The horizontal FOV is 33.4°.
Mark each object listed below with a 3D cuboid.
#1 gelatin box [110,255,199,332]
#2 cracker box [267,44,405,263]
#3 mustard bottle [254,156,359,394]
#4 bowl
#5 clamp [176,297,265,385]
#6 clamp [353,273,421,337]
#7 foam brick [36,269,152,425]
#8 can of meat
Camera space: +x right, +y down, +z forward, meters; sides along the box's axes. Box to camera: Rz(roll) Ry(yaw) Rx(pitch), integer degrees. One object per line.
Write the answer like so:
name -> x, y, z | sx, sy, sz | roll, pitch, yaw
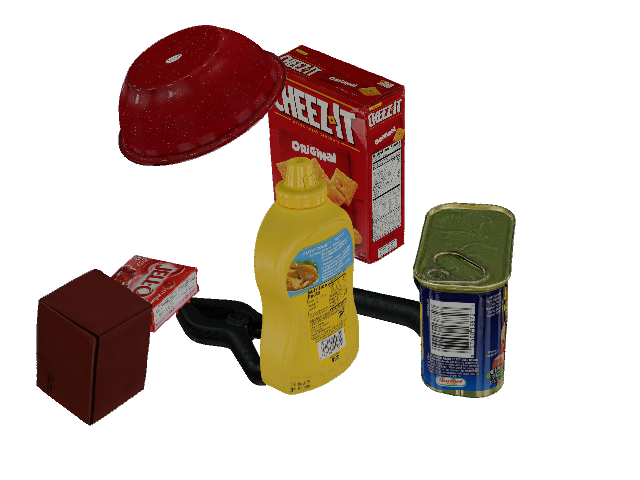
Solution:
gelatin box -> -0.172, 0.050, 1.044 | 0.073, 0.030, 0.089 | 11, 31, 22
cracker box -> 0.016, -0.098, 1.239 | 0.164, 0.214, 0.072 | 28, 46, 36
mustard bottle -> -0.012, 0.024, 0.870 | 0.058, 0.192, 0.096 | 21, 34, 40
bowl -> -0.113, -0.135, 0.911 | 0.162, 0.055, 0.162 | -17, 38, 14
clamp -> -0.097, 0.109, 1.257 | 0.210, 0.036, 0.164 | 13, 23, 27
clamp -> 0.119, 0.069, 1.061 | 0.172, 0.039, 0.120 | 26, 39, 32
foam brick -> -0.148, 0.068, 0.692 | 0.053, 0.078, 0.051 | 30, 39, 24
can of meat -> 0.092, 0.037, 0.672 | 0.057, 0.084, 0.102 | 3, 30, 11
